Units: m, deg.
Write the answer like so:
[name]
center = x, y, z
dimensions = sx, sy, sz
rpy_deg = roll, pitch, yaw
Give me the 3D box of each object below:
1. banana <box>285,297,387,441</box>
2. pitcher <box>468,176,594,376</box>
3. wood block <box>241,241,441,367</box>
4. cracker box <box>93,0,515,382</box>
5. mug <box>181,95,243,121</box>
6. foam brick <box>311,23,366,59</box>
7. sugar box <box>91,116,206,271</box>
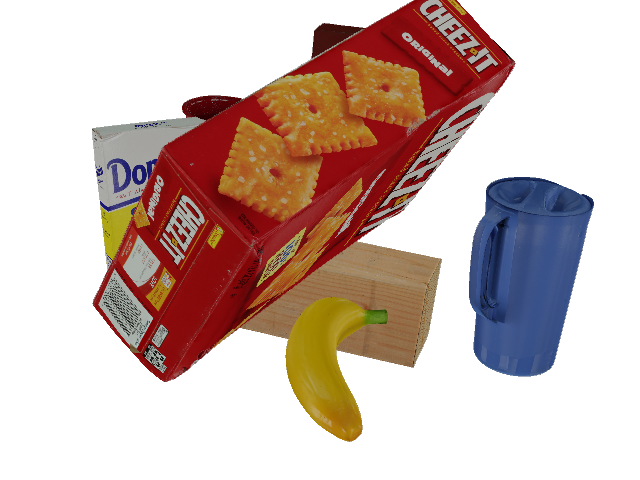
[banana]
center = 0.008, 0.084, 0.791
dimensions = 0.070, 0.037, 0.197
rpy_deg = 4, 23, 8
[pitcher]
center = 0.256, 0.050, 1.367
dimensions = 0.149, 0.243, 0.145
rpy_deg = 5, 23, 2
[wood block]
center = 0.009, 0.052, 1.091
dimensions = 0.206, 0.091, 0.090
rpy_deg = 12, 22, 12
[cracker box]
center = -0.009, -0.029, 0.586
dimensions = 0.213, 0.072, 0.164
rpy_deg = -35, -11, -36
[mug]
center = -0.109, -0.114, 1.211
dimensions = 0.093, 0.081, 0.117
rpy_deg = 11, 27, 8
[foam brick]
center = 0.033, -0.164, 0.965
dimensions = 0.078, 0.051, 0.053
rpy_deg = 9, 19, 9
[sugar box]
center = -0.135, -0.011, 0.897
dimensions = 0.093, 0.176, 0.048
rpy_deg = -10, 18, -20
